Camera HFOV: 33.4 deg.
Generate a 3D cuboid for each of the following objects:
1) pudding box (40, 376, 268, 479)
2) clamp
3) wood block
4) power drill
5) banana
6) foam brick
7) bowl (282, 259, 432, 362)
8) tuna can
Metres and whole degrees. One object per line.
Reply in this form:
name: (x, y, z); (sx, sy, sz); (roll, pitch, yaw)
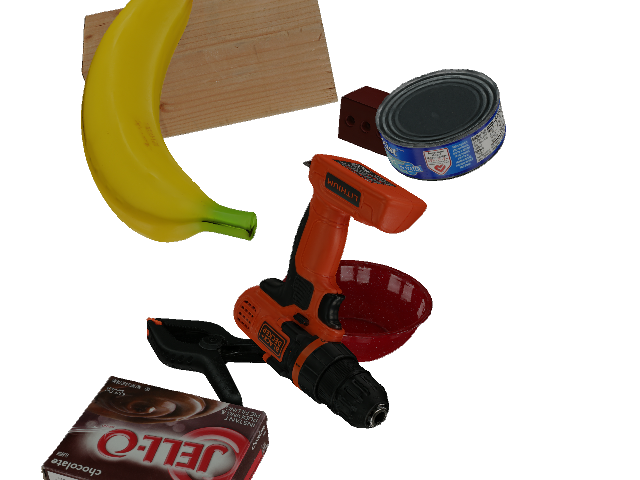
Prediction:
pudding box: (-0.099, 0.134, 0.658); (0.114, 0.039, 0.090); (9, 32, 16)
clamp: (-0.126, 0.136, 1.241); (0.210, 0.036, 0.164); (14, 24, 23)
wood block: (-0.097, -0.160, 0.944); (0.206, 0.090, 0.091); (-11, -45, 2)
power drill: (0.015, 0.037, 0.875); (0.057, 0.188, 0.185); (7, 22, -47)
banana: (-0.083, -0.064, 0.522); (0.069, 0.198, 0.037); (-6, -41, -14)
foam brick: (0.066, -0.136, 1.218); (0.078, 0.053, 0.051); (24, 35, 30)
bowl: (0.035, 0.080, 1.120); (0.162, 0.055, 0.162); (3, 26, -2)
tuna can: (0.083, -0.080, 0.733); (0.086, 0.033, 0.086); (-13, 39, 11)
